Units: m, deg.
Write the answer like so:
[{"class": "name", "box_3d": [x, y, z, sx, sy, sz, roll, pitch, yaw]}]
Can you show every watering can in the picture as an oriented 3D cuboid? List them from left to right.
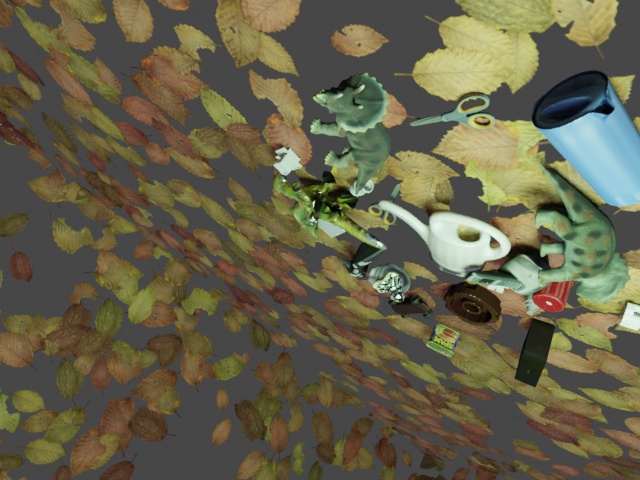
[{"class": "watering can", "box_3d": [0.327, -0.010, 1.377, 0.349, 0.106, 0.219, 17, -30, 23]}]

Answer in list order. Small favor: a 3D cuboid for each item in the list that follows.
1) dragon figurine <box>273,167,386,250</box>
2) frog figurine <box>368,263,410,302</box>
[{"class": "dragon figurine", "box_3d": [0.005, -0.079, 1.564, 0.124, 0.411, 0.239, -44, -2, -25]}, {"class": "frog figurine", "box_3d": [0.230, 0.126, 1.741, 0.137, 0.121, 0.161, 10, 14, -6]}]
